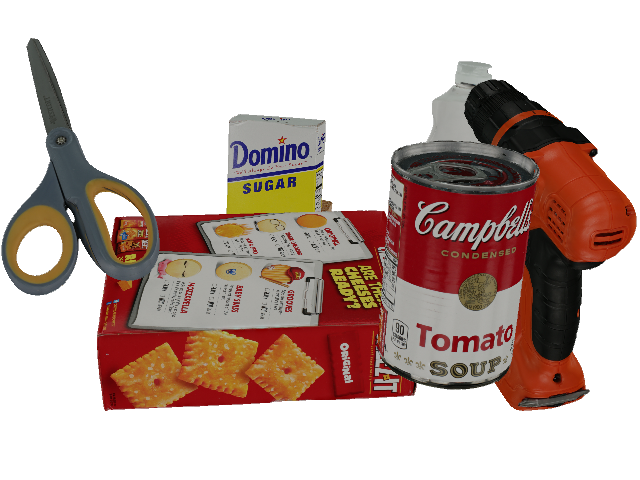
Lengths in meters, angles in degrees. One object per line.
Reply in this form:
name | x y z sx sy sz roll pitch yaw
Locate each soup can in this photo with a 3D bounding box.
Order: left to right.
soup can | 0.063 0.011 0.509 0.068 0.102 0.068 3 22 -1

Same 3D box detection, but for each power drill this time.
power drill | 0.137 0.004 0.712 0.057 0.188 0.184 -9 36 -11

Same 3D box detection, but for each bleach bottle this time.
bleach bottle | 0.113 -0.033 0.944 0.103 0.251 0.067 21 23 41

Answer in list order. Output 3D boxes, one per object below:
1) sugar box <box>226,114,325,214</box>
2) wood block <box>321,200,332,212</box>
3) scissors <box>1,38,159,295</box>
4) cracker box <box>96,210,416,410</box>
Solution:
sugar box | -0.046 -0.035 1.071 0.093 0.176 0.048 5 16 12
wood block | -0.044 0.050 1.448 0.090 0.206 0.090 9 22 7
scissors | -0.167 -0.042 0.633 0.096 0.202 0.016 -31 -31 -17
cracker box | -0.047 0.046 0.775 0.213 0.072 0.164 -1 30 -6
